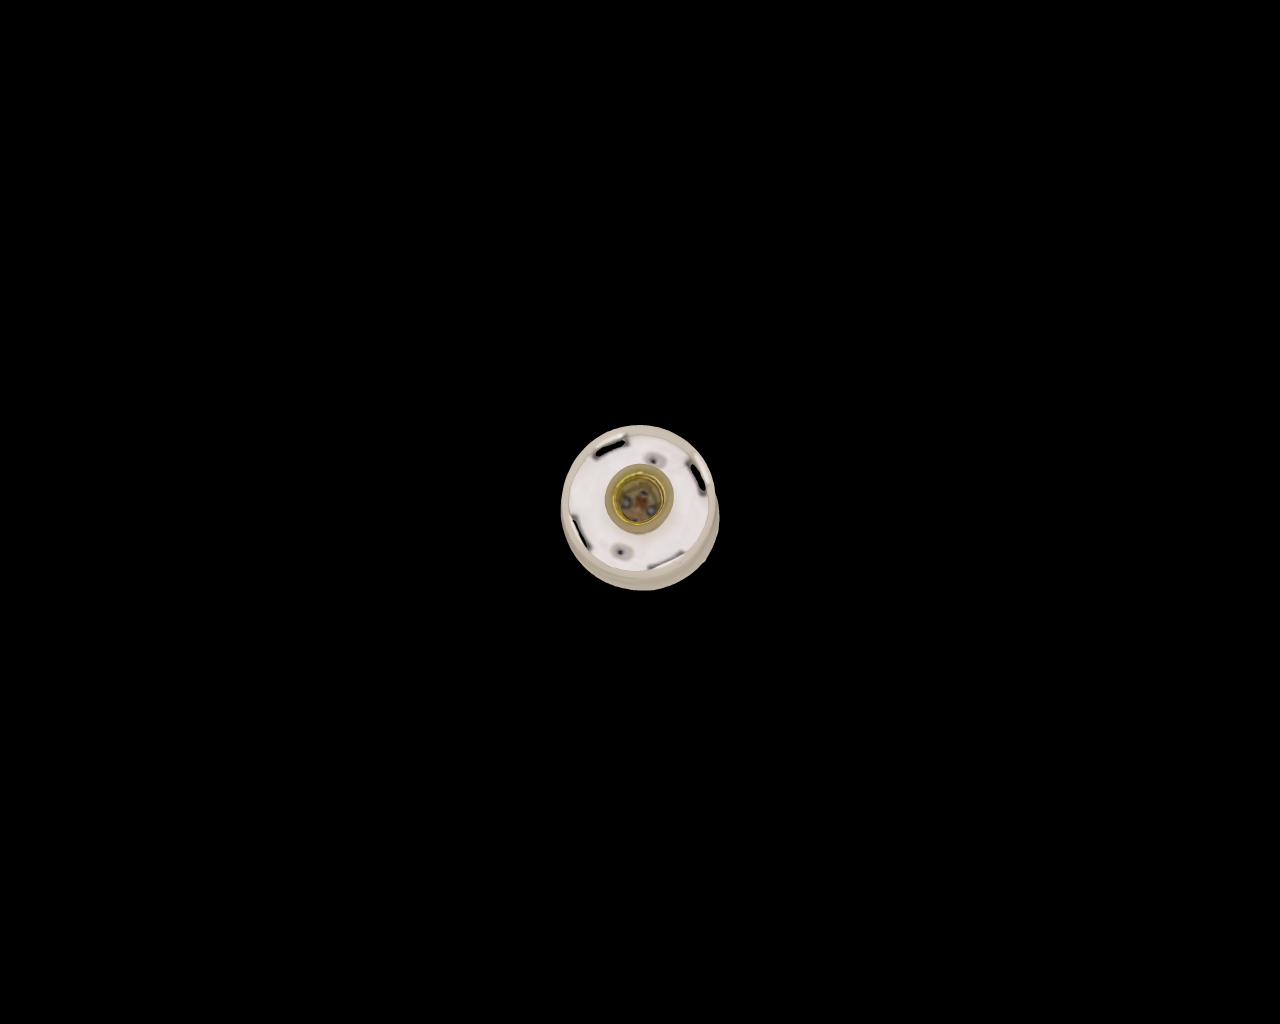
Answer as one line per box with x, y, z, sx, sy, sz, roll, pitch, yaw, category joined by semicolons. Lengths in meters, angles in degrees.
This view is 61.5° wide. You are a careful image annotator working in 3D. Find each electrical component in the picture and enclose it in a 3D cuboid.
0.001;-0.003;0.650;0.099;0.099;0.064;0;-12;0;electrical component
